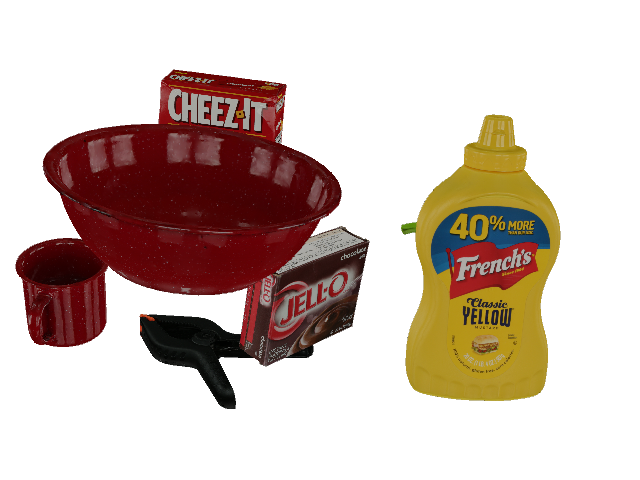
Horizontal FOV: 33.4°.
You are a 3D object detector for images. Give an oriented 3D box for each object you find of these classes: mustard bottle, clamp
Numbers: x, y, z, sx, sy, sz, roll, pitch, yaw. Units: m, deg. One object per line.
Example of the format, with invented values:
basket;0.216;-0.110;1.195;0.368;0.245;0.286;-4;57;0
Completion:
mustard bottle;0.112;0.011;0.723;0.096;0.192;0.058;3;15;-1
clamp;-0.135;0.131;1.245;0.210;0.036;0.164;13;24;23

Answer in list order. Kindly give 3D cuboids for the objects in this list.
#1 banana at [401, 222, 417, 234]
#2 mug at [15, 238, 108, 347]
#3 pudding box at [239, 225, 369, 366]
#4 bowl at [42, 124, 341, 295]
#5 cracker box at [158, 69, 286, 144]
banana;0.166;0.019;1.103;0.069;0.037;0.198;-35;39;-13
mug;-0.266;0.062;1.091;0.093;0.081;0.117;9;32;8
pudding box;-0.014;0.045;0.903;0.039;0.090;0.113;31;35;31
bowl;-0.072;-0.014;0.590;0.162;0.055;0.162;7;22;-3
cracker box;-0.140;-0.116;1.478;0.164;0.214;0.072;8;22;5
